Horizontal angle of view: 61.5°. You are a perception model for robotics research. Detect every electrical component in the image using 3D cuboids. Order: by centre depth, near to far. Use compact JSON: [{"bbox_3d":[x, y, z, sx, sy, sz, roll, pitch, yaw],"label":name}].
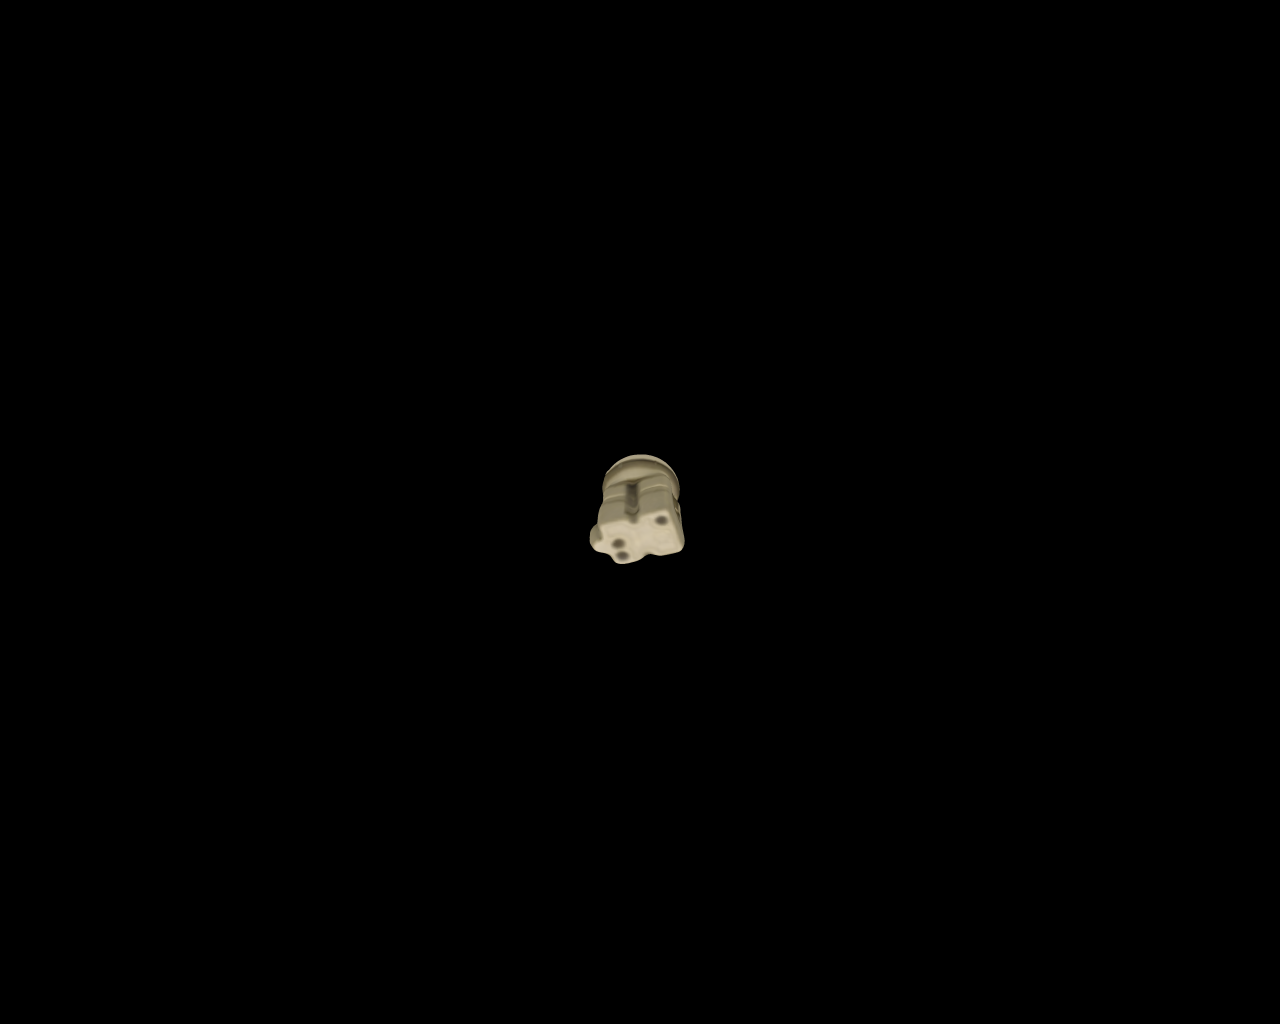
[{"bbox_3d":[0.001,-0.003,0.650,0.066,0.048,0.055,-12,40,10],"label":"electrical component"}]
